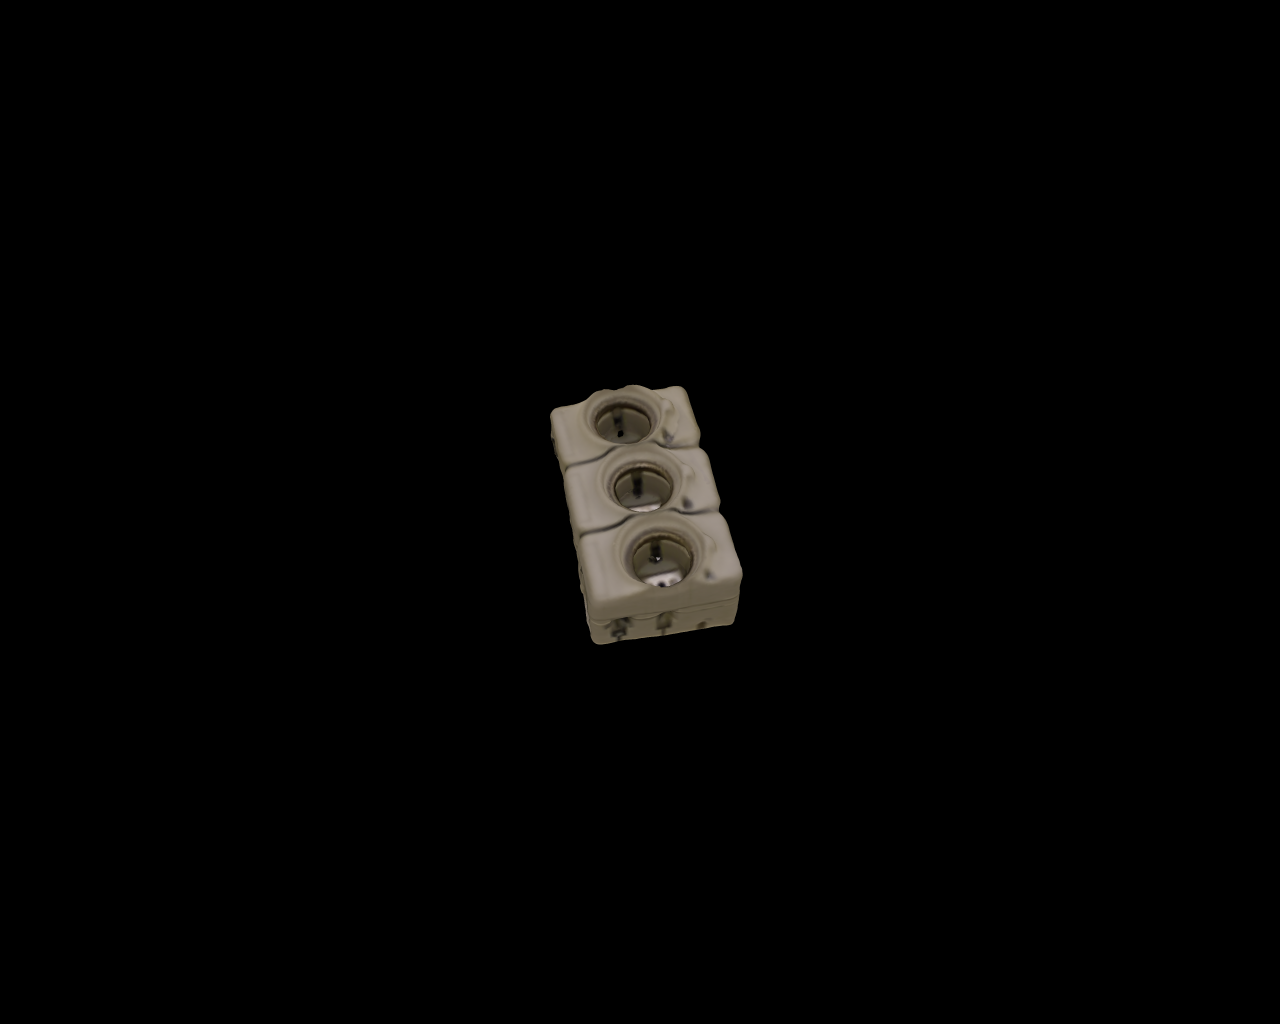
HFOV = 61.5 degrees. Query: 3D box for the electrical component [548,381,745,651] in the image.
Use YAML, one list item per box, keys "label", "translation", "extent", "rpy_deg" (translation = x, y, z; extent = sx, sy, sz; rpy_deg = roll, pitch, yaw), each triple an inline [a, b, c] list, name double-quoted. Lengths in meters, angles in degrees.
- label: "electrical component"
  translation: [0.001, -0.003, 0.650]
  extent: [0.089, 0.150, 0.061]
  rpy_deg: [-9, -36, -7]
